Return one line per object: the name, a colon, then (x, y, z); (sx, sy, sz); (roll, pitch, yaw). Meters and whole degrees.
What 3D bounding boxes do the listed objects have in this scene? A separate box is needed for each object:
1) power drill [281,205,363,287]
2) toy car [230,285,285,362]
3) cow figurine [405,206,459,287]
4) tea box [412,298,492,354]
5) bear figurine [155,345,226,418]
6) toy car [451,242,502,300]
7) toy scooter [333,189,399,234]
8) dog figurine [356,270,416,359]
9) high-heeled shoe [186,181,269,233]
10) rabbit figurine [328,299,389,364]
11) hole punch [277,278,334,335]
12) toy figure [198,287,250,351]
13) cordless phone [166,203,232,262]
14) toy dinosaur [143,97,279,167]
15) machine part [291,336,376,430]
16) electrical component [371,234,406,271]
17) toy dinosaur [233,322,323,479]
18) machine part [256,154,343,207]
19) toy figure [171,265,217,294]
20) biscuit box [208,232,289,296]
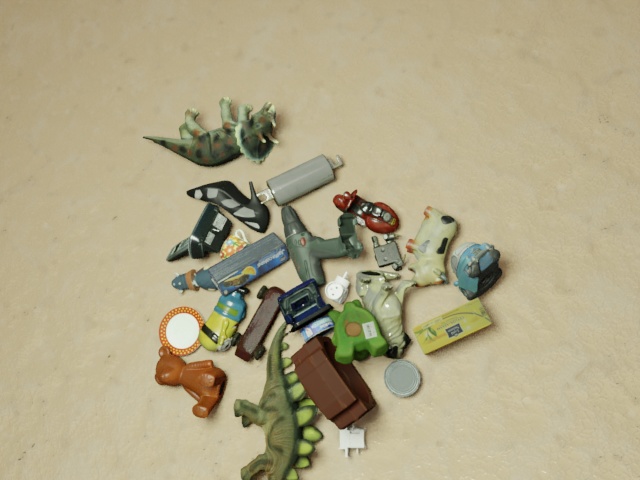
power drill: (-0.003, -0.004, 1.345); (0.207, 0.086, 0.232); (-18, 80, 33)
toy car: (-0.150, 0.212, 1.371); (0.089, 0.053, 0.202); (26, 79, 7)
cow figurine: (0.277, 0.027, 1.317); (0.127, 0.085, 0.195); (25, 82, 21)
tea box: (0.307, 0.204, 1.259); (0.170, 0.098, 0.068); (-27, 73, 6)
bear figurine: (-0.338, 0.344, 1.340); (0.196, 0.132, 0.120); (16, 97, 8)
toy car: (0.352, 0.060, 1.246); (0.109, 0.161, 0.103); (-38, 52, -11)
toy scooter: (0.111, -0.078, 1.345); (0.184, 0.135, 0.075); (25, 81, 14)
dog figurine: (0.144, 0.178, 1.310); (0.121, 0.172, 0.190); (-1, 104, -25)
high-heeled shoe: (-0.251, -0.086, 1.469); (0.249, 0.086, 0.145); (-2, 107, 28)
rabbit figurine: (0.075, 0.224, 1.260); (0.121, 0.170, 0.159); (-21, 62, -7)
hole punch: (-0.040, 0.163, 1.317); (0.142, 0.115, 0.092); (-31, 76, -15)
toy figure: (-0.245, 0.200, 1.380); (0.089, 0.082, 0.180); (19, 86, 26)
cordless phone: (-0.337, -0.008, 1.447); (0.184, 0.088, 0.146); (-22, 38, 40)
toy dinosaur: (-0.287, -0.272, 1.486); (0.405, 0.131, 0.192); (-19, 73, 13)
machine part: (0.031, 0.323, 1.231); (0.087, 0.201, 0.201); (-38, 73, 4)
electrical component: (0.175, 0.030, 1.353); (0.078, 0.045, 0.102); (-11, 75, 7)
toy dinosaur: (-0.100, 0.419, 1.291); (0.199, 0.105, 0.471); (-9, 70, 1)
machine part: (-0.051, -0.156, 1.414); (0.243, 0.079, 0.079); (-26, 73, -7)
toy figure: (-0.319, 0.106, 1.429); (0.155, 0.057, 0.064); (-8, 70, 14)
biscuit box: (-0.179, 0.060, 1.368); (0.203, 0.059, 0.063); (-30, 48, -18)
